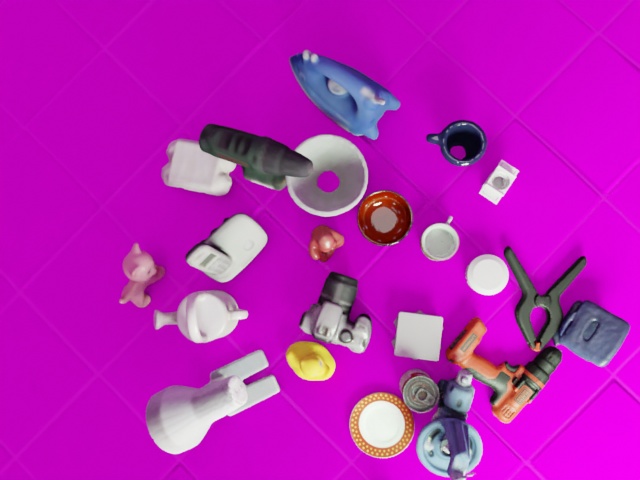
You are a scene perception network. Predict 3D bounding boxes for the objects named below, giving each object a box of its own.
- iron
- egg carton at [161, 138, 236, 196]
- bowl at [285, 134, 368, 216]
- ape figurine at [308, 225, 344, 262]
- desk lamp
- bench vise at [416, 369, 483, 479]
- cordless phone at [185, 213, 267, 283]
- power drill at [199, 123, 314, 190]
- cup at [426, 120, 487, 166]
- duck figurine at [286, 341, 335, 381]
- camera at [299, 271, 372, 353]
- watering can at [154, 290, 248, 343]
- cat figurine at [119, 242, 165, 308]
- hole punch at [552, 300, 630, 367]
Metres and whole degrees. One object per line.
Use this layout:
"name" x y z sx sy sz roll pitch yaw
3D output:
"iron" 0.034 -0.320 1.154 0.258 0.141 0.119 35 89 5
"egg carton" -0.252 -0.153 1.195 0.150 0.069 0.107 11 86 4
"bowl" 0.015 -0.127 1.175 0.167 0.075 0.167 0 86 3
"ape figurine" 0.011 0.004 1.157 0.078 0.092 0.076 -12 85 3
"desk lamp" -0.200 0.300 1.086 0.203 0.213 0.118 -27 84 1
"bench vise" 0.237 0.350 1.054 0.121 0.220 0.207 -4 85 3
"cordless phone" -0.186 0.010 1.121 0.094 0.185 0.147 42 89 6
"power drill" -0.113 -0.157 1.117 0.229 0.208 0.076 19 87 5
"cup" 0.268 -0.188 1.154 0.117 0.095 0.092 9 86 4
"duck figurine" -0.021 0.246 1.144 0.104 0.086 0.077 27 88 5
"camera" 0.043 0.140 1.141 0.143 0.101 0.137 19 87 5
"watering can" -0.232 0.151 1.109 0.173 0.194 0.101 -26 84 1
"cat figurine" -0.372 0.073 1.161 0.067 0.118 0.128 25 88 5
"hole punch" 0.525 0.181 1.114 0.101 0.091 0.109 33 88 5
